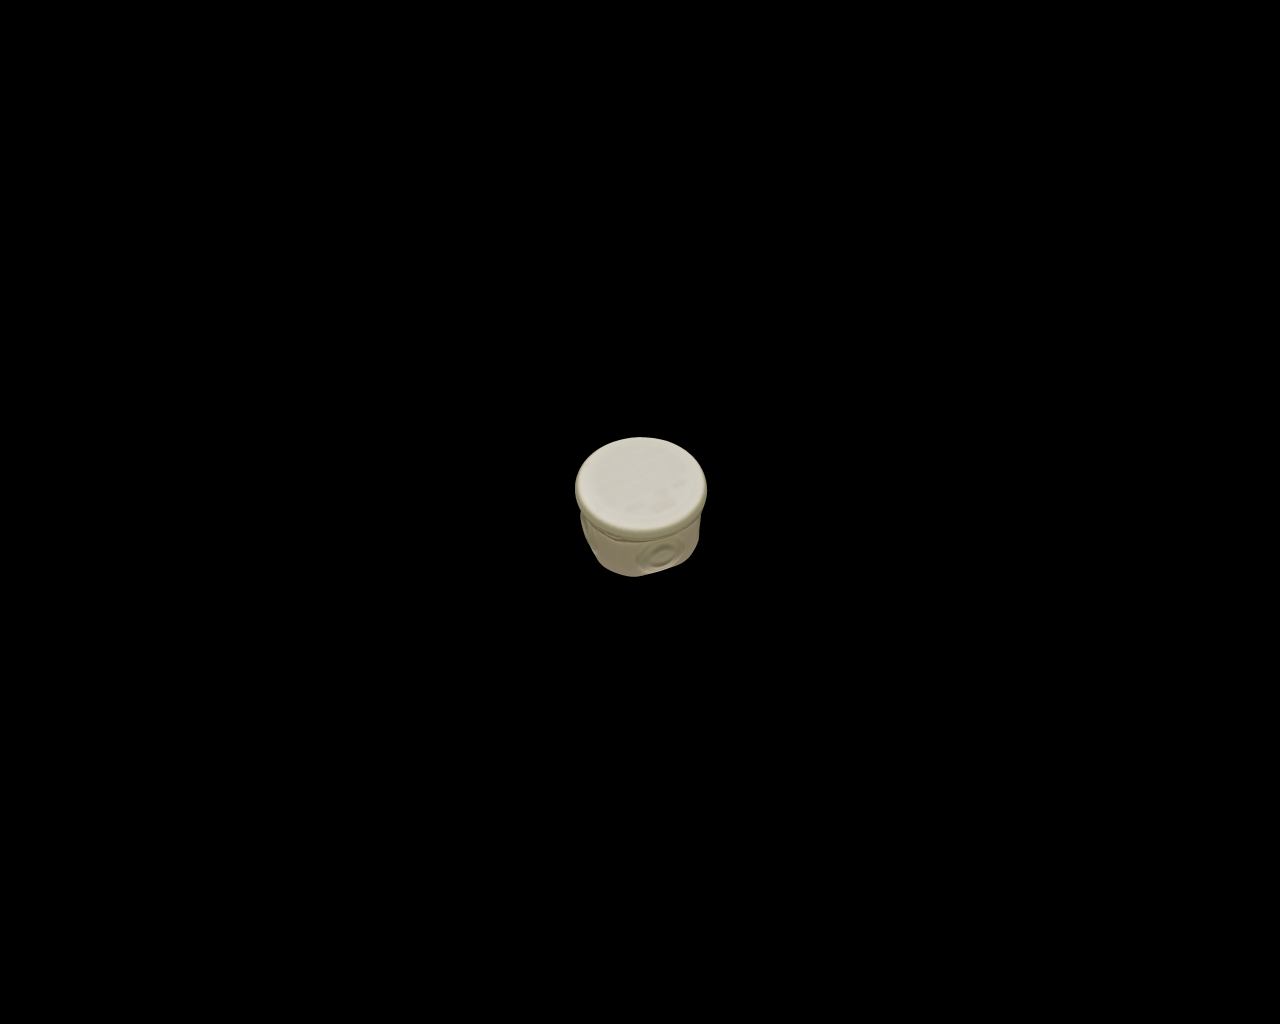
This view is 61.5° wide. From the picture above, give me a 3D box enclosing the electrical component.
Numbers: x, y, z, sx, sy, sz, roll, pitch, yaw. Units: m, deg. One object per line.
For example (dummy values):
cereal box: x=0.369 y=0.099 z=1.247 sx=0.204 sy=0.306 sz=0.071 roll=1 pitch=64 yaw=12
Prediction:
electrical component: x=0.001 y=-0.003 z=0.650 sx=0.080 sy=0.080 sz=0.050 roll=0 pitch=-41 yaw=0
